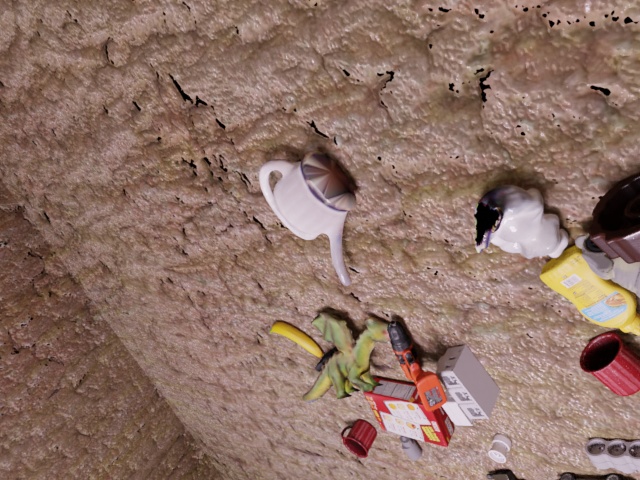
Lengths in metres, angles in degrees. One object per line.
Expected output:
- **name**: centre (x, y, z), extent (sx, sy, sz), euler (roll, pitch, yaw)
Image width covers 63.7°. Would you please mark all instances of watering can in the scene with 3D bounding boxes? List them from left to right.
- **watering can**: centre (0.004, -0.059, 1.165), extent (0.347, 0.106, 0.221), euler (48, 139, -3)

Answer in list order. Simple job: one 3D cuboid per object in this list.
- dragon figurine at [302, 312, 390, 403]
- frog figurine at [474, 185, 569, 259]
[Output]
- **dragon figurine**: centre (0.049, 0.316, 1.431), extent (0.405, 0.123, 0.245), euler (-26, 78, 38)
- **frog figurine**: centre (0.362, -0.031, 0.914), extent (0.159, 0.125, 0.134), euler (3, 126, -8)
